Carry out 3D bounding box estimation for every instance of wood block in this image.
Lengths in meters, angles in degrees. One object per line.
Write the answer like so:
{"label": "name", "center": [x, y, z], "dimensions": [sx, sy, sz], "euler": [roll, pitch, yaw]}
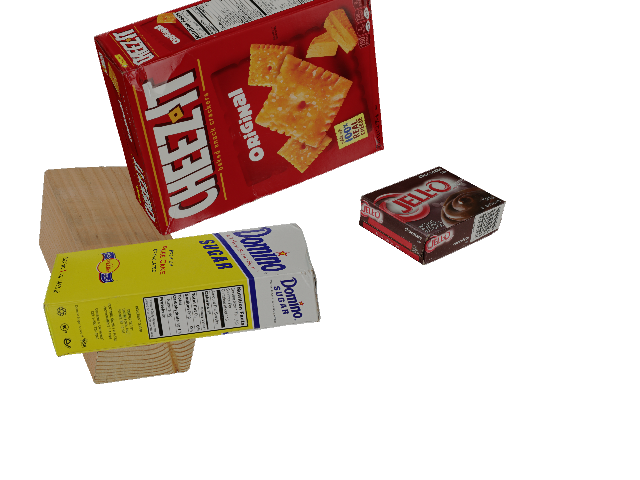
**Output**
{"label": "wood block", "center": [-0.188, 0.024, 0.975], "dimensions": [0.090, 0.091, 0.206], "euler": [-4, 37, -28]}

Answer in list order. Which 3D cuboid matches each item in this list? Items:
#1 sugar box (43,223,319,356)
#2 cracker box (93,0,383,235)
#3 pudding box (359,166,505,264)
{"label": "sugar box", "center": [-0.093, 0.031, 0.729], "dimensions": [0.176, 0.048, 0.093], "euler": [-10, 23, -4]}
{"label": "cracker box", "center": [-0.057, -0.116, 0.872], "dimensions": [0.213, 0.164, 0.072], "euler": [-23, 43, -17]}
{"label": "pudding box", "center": [0.107, -0.026, 1.028], "dimensions": [0.113, 0.039, 0.090], "euler": [-20, 40, -37]}
